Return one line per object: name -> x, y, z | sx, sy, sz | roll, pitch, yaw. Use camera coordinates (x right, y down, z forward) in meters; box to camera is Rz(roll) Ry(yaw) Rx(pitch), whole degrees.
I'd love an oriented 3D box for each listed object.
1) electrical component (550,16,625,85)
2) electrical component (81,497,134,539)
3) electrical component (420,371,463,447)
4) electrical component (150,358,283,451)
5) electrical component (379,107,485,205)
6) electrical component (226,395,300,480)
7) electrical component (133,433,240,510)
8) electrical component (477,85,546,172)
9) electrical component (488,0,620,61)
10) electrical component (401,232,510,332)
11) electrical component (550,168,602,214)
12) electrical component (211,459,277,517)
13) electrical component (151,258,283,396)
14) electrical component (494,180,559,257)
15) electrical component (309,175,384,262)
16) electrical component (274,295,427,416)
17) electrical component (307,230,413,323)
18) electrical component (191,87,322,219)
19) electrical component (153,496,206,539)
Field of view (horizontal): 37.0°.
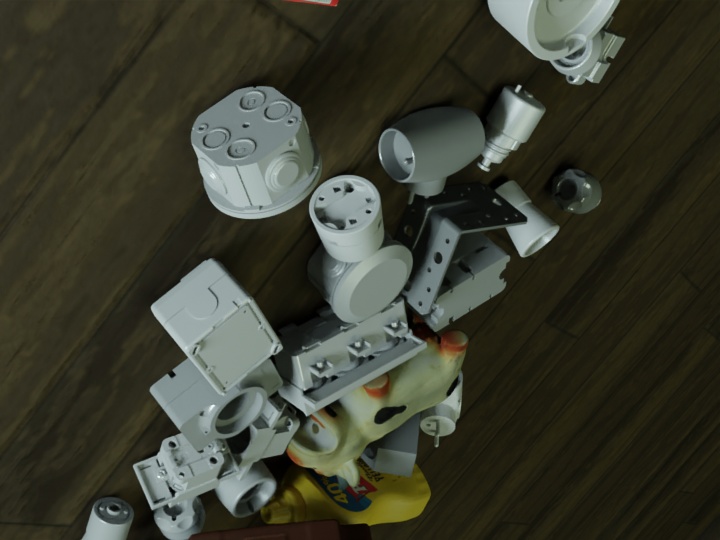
electrical component -> 0.188, -0.188, 0.909 | 0.055, 0.048, 0.066 | -8, 133, -54
electrical component -> -0.216, 0.226, 0.913 | 0.044, 0.044, 0.065 | -6, 126, -46
electrical component -> 0.084, 0.149, 1.142 | 0.044, 0.079, 0.077 | 5, 137, 2
electrical component -> -0.113, 0.097, 0.872 | 0.089, 0.056, 0.050 | -38, 147, -12
electrical component -> 0.055, -0.087, 0.869 | 0.077, 0.043, 0.079 | -21, 141, -34
electrical component -> -0.092, 0.142, 0.960 | 0.064, 0.042, 0.081 | 1, 126, -51
electrical component -> -0.144, 0.163, 0.904 | 0.081, 0.042, 0.063 | -20, 156, -26
electrical component -> 0.125, -0.120, 0.916 | 0.040, 0.040, 0.078 | 2, 125, -50
electrical component -> 0.144, -0.220, 0.807 | 0.108, 0.060, 0.108 | -30, 145, -24
electrical component -> 0.085, 0.005, 0.996 | 0.089, 0.056, 0.050 | -30, 144, -25
electrical component -> 0.220, -0.077, 1.070 | 0.062, 0.043, 0.043 | 6, 122, -53
electrical component -> -0.110, 0.194, 0.992 | 0.055, 0.047, 0.055 | -30, 145, -24
electrical component -> -0.107, 0.044, 0.814 | 0.062, 0.061, 0.096 | -39, 148, -10
electrical component -> 0.147, -0.050, 0.995 | 0.044, 0.065, 0.044 | -33, 163, -11
electrical component -> -0.008, -0.039, 0.842 | 0.055, 0.055, 0.047 | -37, 151, -13
electrical component -> -0.015, 0.067, 0.941 | 0.121, 0.079, 0.063 | -26, 121, -28
electrical component -> 0.000, 0.000, 0.897 | 0.080, 0.051, 0.080 | -30, 145, -24
electrical component -> -0.068, -0.077, 0.707 | 0.080, 0.080, 0.051 | -36, 142, -15
electrical component -> -0.161, 0.225, 0.972 | 0.043, 0.043, 0.062 | -34, 148, -18
